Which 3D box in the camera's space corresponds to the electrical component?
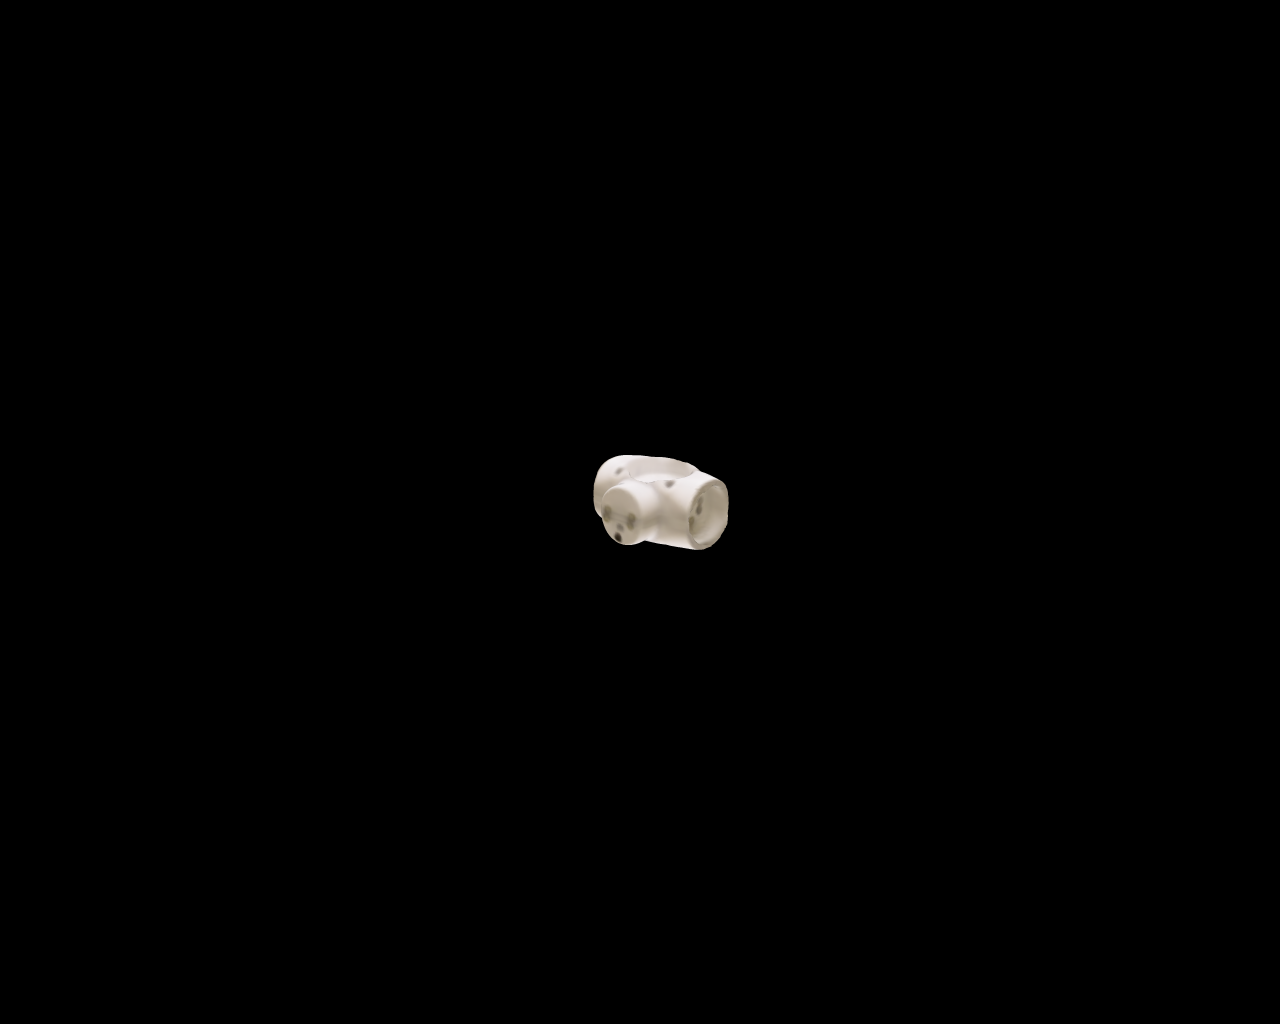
[{"bbox_3d":[0.001,-0.003,0.650,0.077,0.044,0.079,17,27,38],"label":"electrical component"}]
